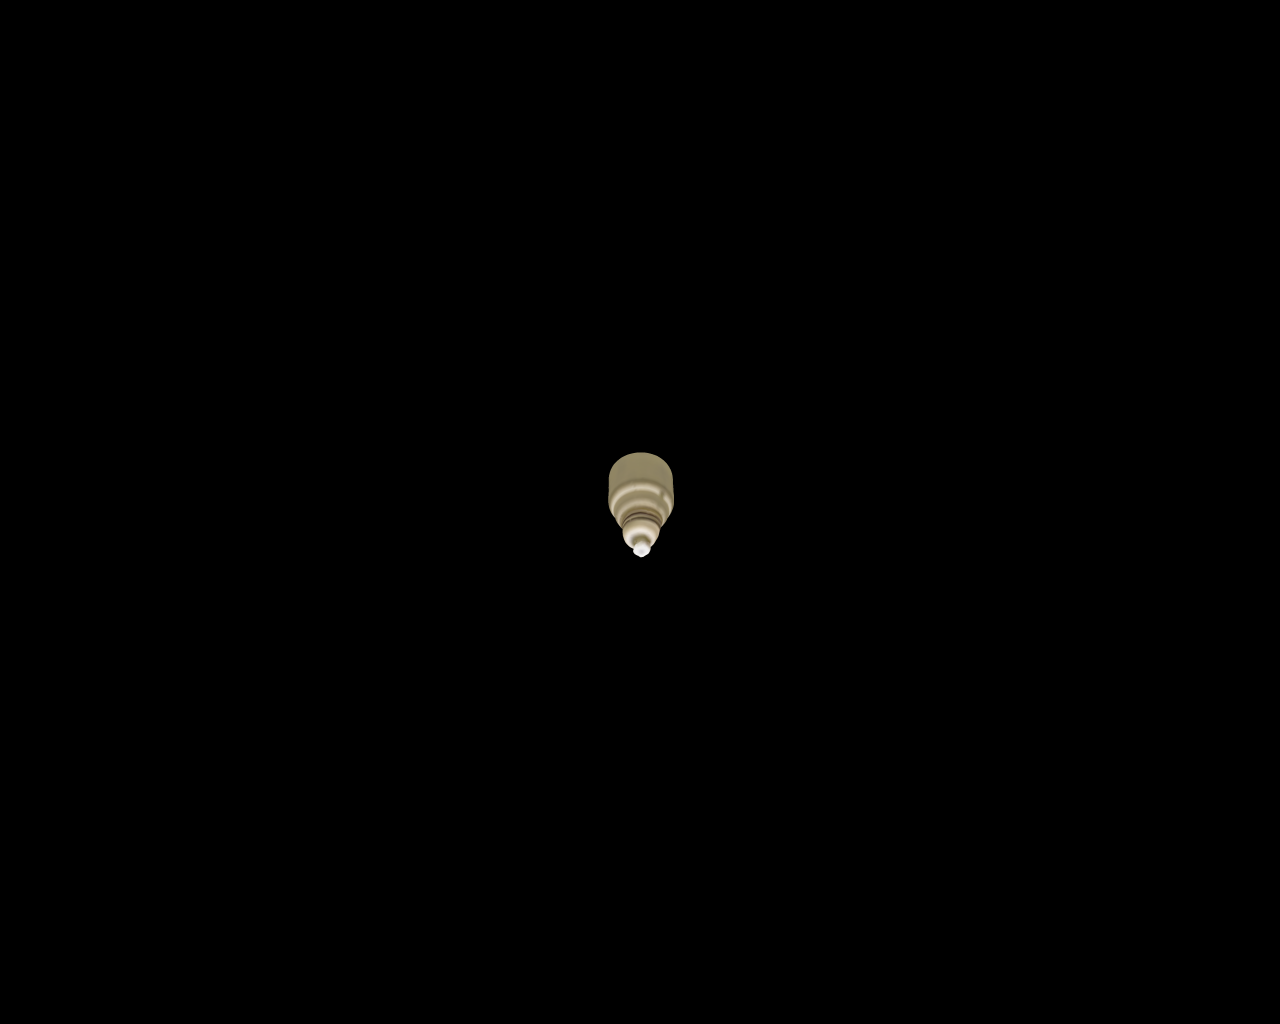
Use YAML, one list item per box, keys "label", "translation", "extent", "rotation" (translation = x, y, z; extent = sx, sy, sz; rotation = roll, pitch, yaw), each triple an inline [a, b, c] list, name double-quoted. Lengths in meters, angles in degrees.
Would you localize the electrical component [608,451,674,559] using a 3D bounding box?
- label: "electrical component"
  translation: [0.001, -0.003, 0.650]
  extent: [0.040, 0.040, 0.078]
  rotation: [0, 41, 0]
